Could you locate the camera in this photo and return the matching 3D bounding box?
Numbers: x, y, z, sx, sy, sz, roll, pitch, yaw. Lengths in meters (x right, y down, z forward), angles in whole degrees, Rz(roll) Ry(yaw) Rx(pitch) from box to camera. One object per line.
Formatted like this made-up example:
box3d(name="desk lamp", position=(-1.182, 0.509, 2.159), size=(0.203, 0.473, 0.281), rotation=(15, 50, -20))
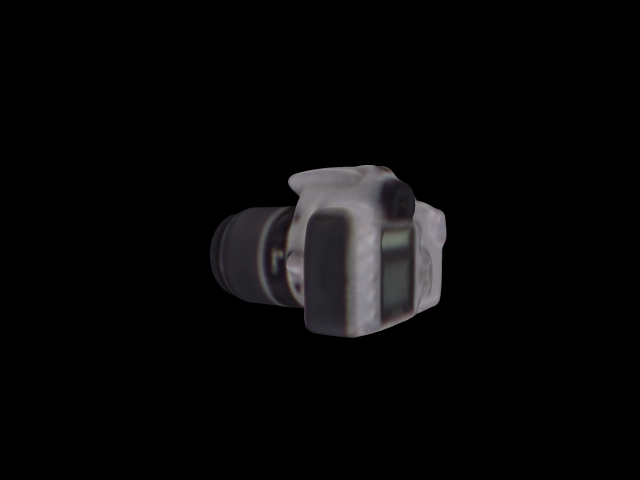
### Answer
box3d(name="camera", position=(0.004, 0.001, 0.400), size=(0.136, 0.101, 0.144), rotation=(2, 4, 31))
